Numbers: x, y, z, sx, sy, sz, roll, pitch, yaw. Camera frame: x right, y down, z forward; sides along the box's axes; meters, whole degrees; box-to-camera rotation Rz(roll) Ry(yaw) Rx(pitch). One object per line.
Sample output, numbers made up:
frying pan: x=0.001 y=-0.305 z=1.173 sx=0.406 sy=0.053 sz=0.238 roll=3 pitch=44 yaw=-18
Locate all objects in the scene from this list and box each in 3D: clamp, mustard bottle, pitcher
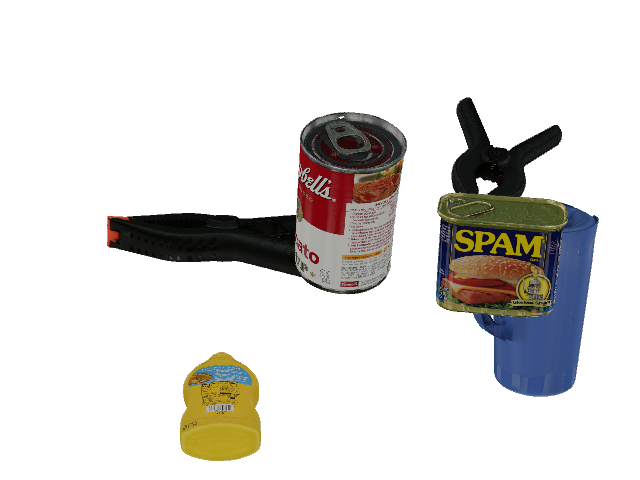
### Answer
clamp: x=0.181 y=-0.091 z=1.160 sx=0.120 sy=0.039 sz=0.171 roll=22 pitch=49 yaw=19
mustard bottle: x=-0.125 y=0.197 z=1.341 sx=0.096 sy=0.058 sz=0.191 roll=-3 pitch=26 yaw=-4
pitcher: x=0.277 y=0.077 z=1.392 sx=0.149 sy=0.243 sz=0.144 roll=5 pitch=20 yaw=16
clamp: x=-0.077 y=0.001 z=0.906 sx=0.210 sy=0.036 sz=0.164 roll=2 pitch=13 yaw=-5

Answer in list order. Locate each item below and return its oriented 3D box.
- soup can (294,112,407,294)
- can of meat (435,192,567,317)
soup can: x=0.018 y=-0.024 z=0.704 sx=0.068 sy=0.102 sz=0.068 roll=2 pitch=38 yaw=-2
can of meat: x=0.144 y=0.012 z=0.864 sx=0.102 sy=0.084 sz=0.057 roll=5 pitch=25 yaw=9
